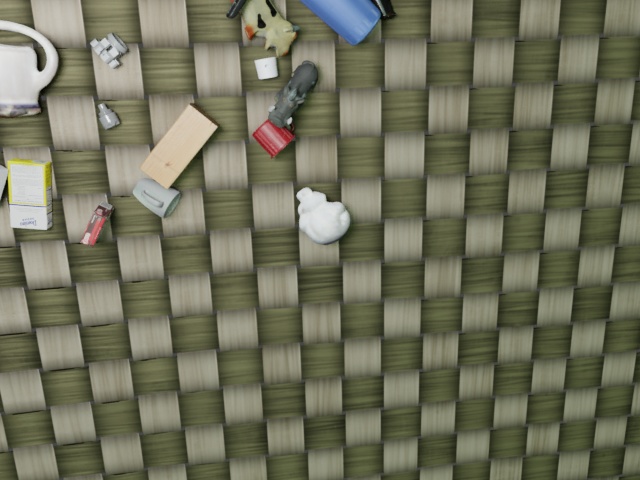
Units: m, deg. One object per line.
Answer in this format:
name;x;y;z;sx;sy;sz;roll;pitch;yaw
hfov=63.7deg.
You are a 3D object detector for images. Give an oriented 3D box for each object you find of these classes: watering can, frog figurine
watering can;-0.800;-0.404;1.218;0.348;0.105;0.221;1;106;-8
frog figurine;0.004;-0.071;1.407;0.137;0.125;0.156;-17;120;18
